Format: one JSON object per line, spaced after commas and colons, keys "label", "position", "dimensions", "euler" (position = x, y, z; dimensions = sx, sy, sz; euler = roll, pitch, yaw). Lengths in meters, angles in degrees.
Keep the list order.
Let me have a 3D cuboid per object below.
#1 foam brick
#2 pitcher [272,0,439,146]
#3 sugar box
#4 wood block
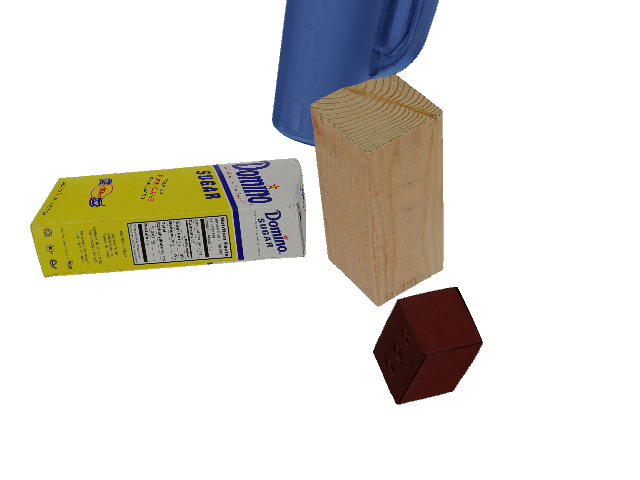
{"label": "foam brick", "position": [0.081, 0.081, 0.818], "dimensions": [0.051, 0.053, 0.078], "euler": [-9, -35, -21]}
{"label": "pitcher", "position": [0.032, -0.210, 1.014], "dimensions": [0.145, 0.243, 0.149], "euler": [11, 18, 0]}
{"label": "sugar box", "position": [-0.099, -0.018, 0.729], "dimensions": [0.176, 0.048, 0.093], "euler": [-7, 24, 2]}
{"label": "wood block", "position": [0.059, -0.048, 1.035], "dimensions": [0.090, 0.206, 0.091], "euler": [-28, 49, -20]}
